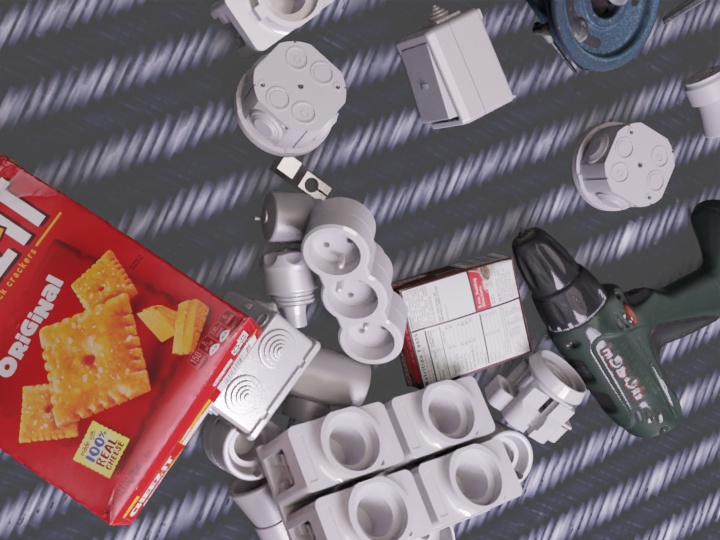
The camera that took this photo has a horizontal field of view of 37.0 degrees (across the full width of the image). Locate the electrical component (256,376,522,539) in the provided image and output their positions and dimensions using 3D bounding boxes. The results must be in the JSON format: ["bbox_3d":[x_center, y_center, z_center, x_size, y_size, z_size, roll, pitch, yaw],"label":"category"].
[{"bbox_3d":[0.029,0.155,0.831,0.186,0.060,0.105,-11,71,-37],"label":"electrical component"}]

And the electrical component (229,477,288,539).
[{"bbox_3d":[-0.071,0.193,0.857,0.044,0.044,0.065,-30,108,-18],"label":"electrical component"}]

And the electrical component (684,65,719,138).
[{"bbox_3d":[0.331,-0.156,0.997,0.045,0.045,0.055,-33,104,-17],"label":"electrical component"}]

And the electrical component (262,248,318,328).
[{"bbox_3d":[-0.054,0.015,0.852,0.043,0.043,0.062,-9,98,-21],"label":"electrical component"}]

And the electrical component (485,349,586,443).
[{"bbox_3d":[0.156,0.106,0.922,0.078,0.058,0.057,32,112,-19],"label":"electrical component"}]

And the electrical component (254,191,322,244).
[{"bbox_3d":[-0.043,-0.041,0.855,0.078,0.040,0.040,2,92,-23],"label":"electrical component"}]

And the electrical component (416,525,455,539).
[{"bbox_3d":[0.028,0.223,0.899,0.099,0.064,0.099,-8,110,-21],"label":"electrical component"}]

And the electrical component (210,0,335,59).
[{"bbox_3d":[-0.062,-0.210,0.830,0.089,0.056,0.050,-39,106,-16],"label":"electrical component"}]

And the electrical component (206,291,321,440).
[{"bbox_3d":[-0.090,0.069,0.812,0.048,0.100,0.099,42,77,-32],"label":"electrical component"}]

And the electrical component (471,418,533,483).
[{"bbox_3d":[0.116,0.158,0.926,0.055,0.047,0.055,-1,94,-22],"label":"electrical component"}]

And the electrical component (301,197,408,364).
[{"bbox_3d":[0.000,0.000,0.848,0.052,0.073,0.138,-10,125,17],"label":"electrical component"}]

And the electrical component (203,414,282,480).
[{"bbox_3d":[-0.090,0.135,0.841,0.055,0.047,0.055,-2,95,-24],"label":"electrical component"}]

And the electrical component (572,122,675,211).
[{"bbox_3d":[0.235,-0.093,0.958,0.080,0.051,0.080,-1,93,-22],"label":"electrical component"}]

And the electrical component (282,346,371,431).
[{"bbox_3d":[-0.040,0.100,0.862,0.077,0.044,0.079,17,87,-22],"label":"electrical component"}]

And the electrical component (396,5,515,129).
[{"bbox_3d":[0.072,-0.168,0.883,0.061,0.062,0.096,-29,103,-18],"label":"electrical component"}]

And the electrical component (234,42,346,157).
[{"bbox_3d":[-0.054,-0.132,0.831,0.080,0.051,0.080,6,73,-20],"label":"electrical component"}]
